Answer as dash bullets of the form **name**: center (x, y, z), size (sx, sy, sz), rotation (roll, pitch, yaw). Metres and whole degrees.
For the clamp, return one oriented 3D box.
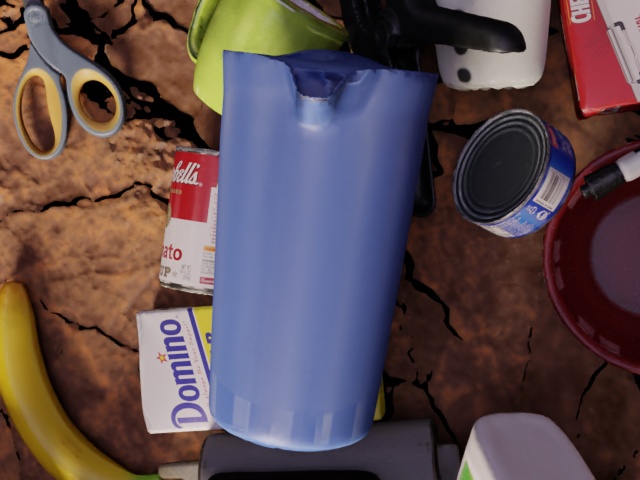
- **clamp**: center (0.056, -0.131, 0.736), size (0.036, 0.165, 0.210), rotation (-6, 47, -27)

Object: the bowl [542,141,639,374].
- **bowl**: center (0.235, 0.011, 0.738), size (0.162, 0.055, 0.162), rotation (0, 91, 9)

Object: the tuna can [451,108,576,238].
- **tuna can**: center (0.134, -0.045, 0.739), size (0.033, 0.086, 0.086), rotation (25, 96, -34)

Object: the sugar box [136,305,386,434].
- **sugar box**: center (-0.044, 0.091, 0.787), size (0.176, 0.048, 0.093), rotation (-6, 88, 7)

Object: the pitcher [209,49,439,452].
- **pitcher**: center (-0.004, 0.001, 0.684), size (0.145, 0.148, 0.243), rotation (18, 105, 47)

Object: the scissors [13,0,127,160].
- **scissors**: center (-0.193, -0.160, 0.805), size (0.096, 0.016, 0.202), rotation (3, 102, 2)

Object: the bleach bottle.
- **bleach bottle**: center (0.111, 0.239, 0.710), size (0.068, 0.102, 0.251), rotation (1, 123, -16)

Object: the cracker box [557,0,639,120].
- **cracker box**: center (0.270, -0.180, 0.722), size (0.214, 0.072, 0.164), rotation (-9, 88, 10)

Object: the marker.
- **marker**: center (0.226, -0.060, 0.700), size (0.121, 0.020, 0.020), rotation (-29, 87, 8)

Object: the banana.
- **banana**: center (-0.204, 0.127, 0.819), size (0.069, 0.037, 0.198), rotation (-37, 87, -11)

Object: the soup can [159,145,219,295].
- **soup can**: center (-0.078, -0.014, 0.780), size (0.068, 0.068, 0.102), rotation (8, 92, 8)
